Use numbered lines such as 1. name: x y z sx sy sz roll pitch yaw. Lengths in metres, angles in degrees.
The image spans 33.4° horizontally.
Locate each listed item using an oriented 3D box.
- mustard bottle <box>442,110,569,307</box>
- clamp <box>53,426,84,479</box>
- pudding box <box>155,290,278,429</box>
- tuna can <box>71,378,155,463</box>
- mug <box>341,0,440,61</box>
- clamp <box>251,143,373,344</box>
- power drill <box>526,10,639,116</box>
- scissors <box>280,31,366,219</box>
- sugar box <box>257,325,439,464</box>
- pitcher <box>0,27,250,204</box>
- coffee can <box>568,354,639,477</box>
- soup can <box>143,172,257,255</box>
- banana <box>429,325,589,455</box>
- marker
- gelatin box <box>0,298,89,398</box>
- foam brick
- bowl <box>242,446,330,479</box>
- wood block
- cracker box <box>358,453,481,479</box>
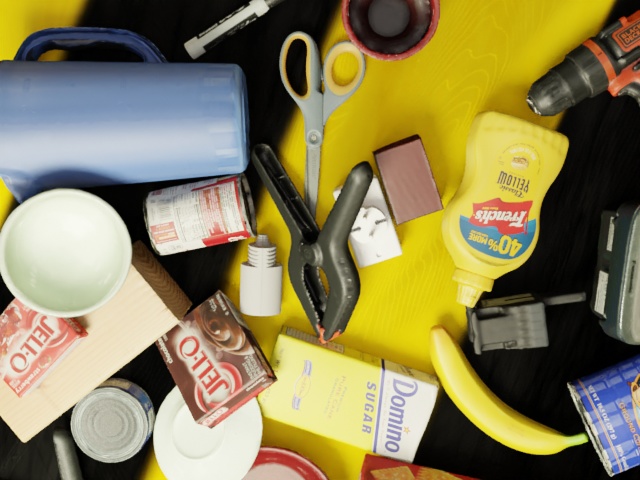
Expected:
1. mustard bottle: 0.174 -0.026 1.064 0.096 0.058 0.191 18 92 -12
2. clamp: -0.266 0.283 1.154 0.171 0.039 0.120 41 110 -9
3. pudding box: -0.107 0.123 1.096 0.090 0.039 0.113 -37 57 6
4. tuna can: -0.222 0.193 1.142 0.086 0.033 0.086 0 99 3
5. mug: 0.058 -0.227 1.039 0.117 0.081 0.093 30 99 -2
6. clamp: -0.007 0.001 1.078 0.036 0.165 0.210 -22 122 -36
7. power drill: 0.318 -0.126 1.024 0.184 0.057 0.188 -34 75 3
8. scissors: 0.012 -0.116 1.092 0.096 0.016 0.202 -12 98 5
9. sugar box: 0.028 0.163 1.118 0.176 0.048 0.093 18 100 1
10. pitcher: -0.193 -0.125 1.052 0.243 0.145 0.149 -3 114 0
11. coffee can: 0.336 0.164 1.074 0.140 0.103 0.103 -24 97 6
12. soup can: -0.121 -0.026 1.086 0.102 0.068 0.068 -12 98 5
13. banana: 0.181 0.167 1.113 0.198 0.037 0.070 36 108 0
14. marker: -0.082 -0.223 1.078 0.121 0.020 0.020 -31 96 7
15. gelatin box: -0.282 0.097 1.039 0.089 0.030 0.073 -45 85 7
16. foam brick: 0.088 -0.061 1.077 0.051 0.053 0.078 -18 97 5
17. bowl: -0.054 0.288 1.135 0.162 0.055 0.162 1 97 5
18. wood block: -0.244 0.102 1.101 0.206 0.090 0.091 -37 96 7
19. cracker box: 0.130 0.327 1.108 0.213 0.072 0.164 13 114 1
